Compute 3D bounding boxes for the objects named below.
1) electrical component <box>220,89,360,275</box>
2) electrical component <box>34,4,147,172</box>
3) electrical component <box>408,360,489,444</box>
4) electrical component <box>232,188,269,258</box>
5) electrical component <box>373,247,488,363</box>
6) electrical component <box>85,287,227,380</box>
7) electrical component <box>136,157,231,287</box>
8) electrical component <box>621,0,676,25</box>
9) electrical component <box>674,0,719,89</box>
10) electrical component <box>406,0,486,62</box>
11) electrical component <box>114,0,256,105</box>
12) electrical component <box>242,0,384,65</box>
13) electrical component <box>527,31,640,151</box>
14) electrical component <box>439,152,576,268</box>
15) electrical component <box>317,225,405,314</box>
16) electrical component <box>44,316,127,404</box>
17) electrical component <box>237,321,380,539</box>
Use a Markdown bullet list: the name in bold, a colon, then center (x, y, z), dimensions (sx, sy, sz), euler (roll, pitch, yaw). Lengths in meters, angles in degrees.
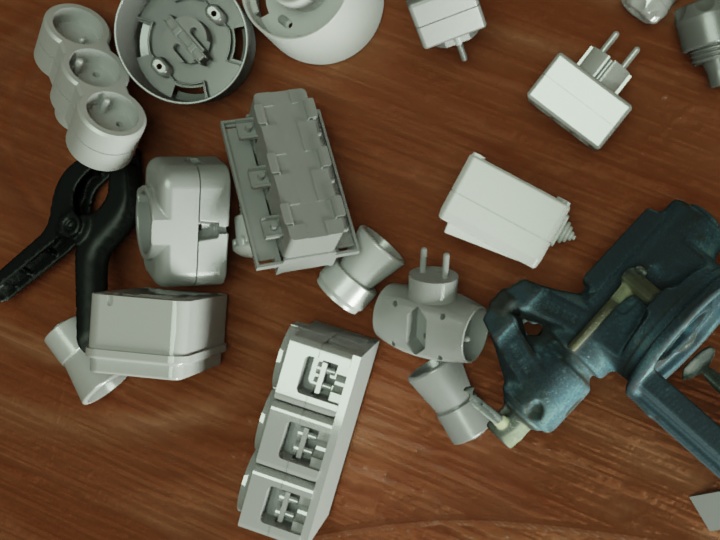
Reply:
- **electrical component**: center (-0.050, -0.067, 0.792), dimensions (0.079, 0.063, 0.121), euler (-10, 70, -18)
- **electrical component**: center (-0.214, -0.131, 0.833), dimensions (0.073, 0.052, 0.138), euler (-53, 54, 45)
- **electrical component**: center (0.071, 0.099, 0.822), dimensions (0.044, 0.044, 0.065), euler (-30, 94, 11)
- **electrical component**: center (-0.076, -0.041, 0.834), dimensions (0.048, 0.048, 0.062), euler (-5, 86, 10)
- **electrical component**: center (0.054, 0.022, 0.799), dimensions (0.077, 0.043, 0.079), euler (15, 114, 30)
- **electrical component**: center (-0.152, 0.046, 0.819), dimensions (0.078, 0.113, 0.057), euler (5, 92, 9)
- **electrical component**: center (-0.136, -0.037, 0.821), dimensions (0.059, 0.054, 0.095), euler (-3, 110, -24)
- **electrical component**: center (0.219, -0.209, 0.774), dimensions (0.035, 0.035, 0.061), euler (38, 97, 5)
- **electrical component**: center (0.252, -0.162, 0.768), dimensions (0.043, 0.043, 0.062), euler (-15, 93, 11)
- **electrical component**: center (0.065, -0.189, 0.788), dimensions (0.047, 0.083, 0.075), euler (-19, 129, 11)
- **electrical component**: center (-0.131, -0.175, 0.822), dimensions (0.099, 0.064, 0.099), euler (1, 95, 10)
- **electrical component**: center (-0.038, -0.211, 0.816), dimensions (0.099, 0.064, 0.099), euler (-2, 86, 21)
- **electrical component**: center (0.171, -0.136, 0.782), dimensions (0.066, 0.047, 0.076), euler (38, 100, 5)
- **electrical component**: center (0.111, -0.038, 0.792), dimensions (0.096, 0.062, 0.061), euler (29, 99, 6)
- **electrical component**: center (0.000, 0.000, 0.823), dimensions (0.045, 0.045, 0.055), euler (42, 100, 4)
- **electrical component**: center (-0.224, 0.070, 0.870), dimensions (0.044, 0.044, 0.065), euler (-40, 82, 10)
- **electrical component**: center (-0.041, 0.120, 0.817), dimensions (0.062, 0.089, 0.150), euler (17, 97, 8)
